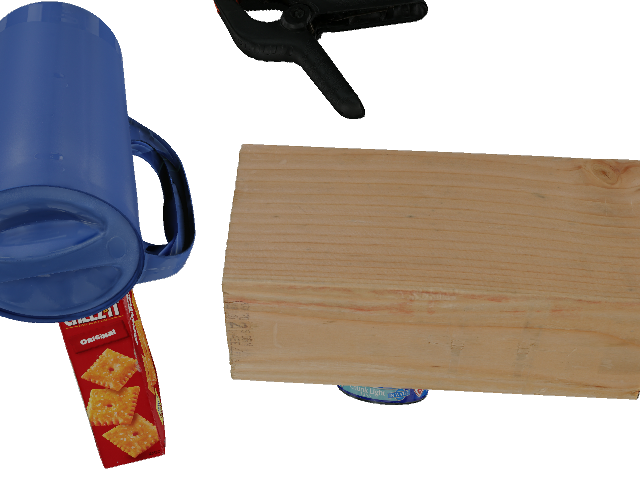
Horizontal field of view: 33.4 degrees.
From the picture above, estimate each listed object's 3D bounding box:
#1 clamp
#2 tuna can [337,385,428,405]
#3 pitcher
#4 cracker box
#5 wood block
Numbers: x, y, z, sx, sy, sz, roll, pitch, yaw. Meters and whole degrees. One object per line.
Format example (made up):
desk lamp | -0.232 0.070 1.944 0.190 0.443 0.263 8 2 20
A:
clamp | -0.004 -0.173 0.841 0.172 0.120 0.039 33 -25 20
tuna can | 0.057 0.120 0.970 0.086 0.034 0.086 5 11 -1
pitcher | -0.190 -0.066 0.793 0.145 0.243 0.149 -23 -45 12
cracker box | -0.212 0.092 1.068 0.072 0.214 0.164 -12 34 -8
wood block | 0.059 0.016 0.538 0.206 0.091 0.090 2 -38 2
